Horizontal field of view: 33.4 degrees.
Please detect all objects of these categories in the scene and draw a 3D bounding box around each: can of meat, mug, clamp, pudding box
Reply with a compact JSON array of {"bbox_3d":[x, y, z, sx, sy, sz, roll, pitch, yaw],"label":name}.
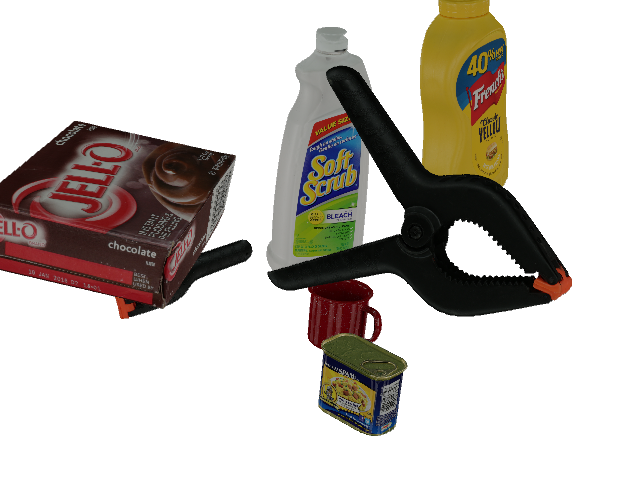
[{"bbox_3d":[0.046,0.167,1.233,0.102,0.084,0.057,24,30,36],"label":"can of meat"},{"bbox_3d":[0.035,0.109,1.508,0.117,0.081,0.093,17,23,28],"label":"mug"},{"bbox_3d":[0.067,-0.018,0.707,0.210,0.165,0.036,18,18,25],"label":"clamp"},{"bbox_3d":[-0.099,-0.016,0.513,0.090,0.039,0.113,13,25,5],"label":"pudding box"},{"bbox_3d":[-0.158,0.036,1.202,0.120,0.039,0.171,-2,29,30],"label":"clamp"}]

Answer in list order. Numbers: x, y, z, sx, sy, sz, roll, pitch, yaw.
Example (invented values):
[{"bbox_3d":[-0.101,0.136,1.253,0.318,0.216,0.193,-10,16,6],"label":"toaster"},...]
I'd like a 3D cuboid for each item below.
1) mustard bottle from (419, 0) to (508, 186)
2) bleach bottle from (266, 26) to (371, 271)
[{"bbox_3d":[0.121,-0.129,0.895,0.058,0.192,0.096,17,33,38],"label":"mustard bottle"},{"bbox_3d":[-0.001,-0.089,1.076,0.102,0.251,0.068,-5,28,-14],"label":"bleach bottle"}]
